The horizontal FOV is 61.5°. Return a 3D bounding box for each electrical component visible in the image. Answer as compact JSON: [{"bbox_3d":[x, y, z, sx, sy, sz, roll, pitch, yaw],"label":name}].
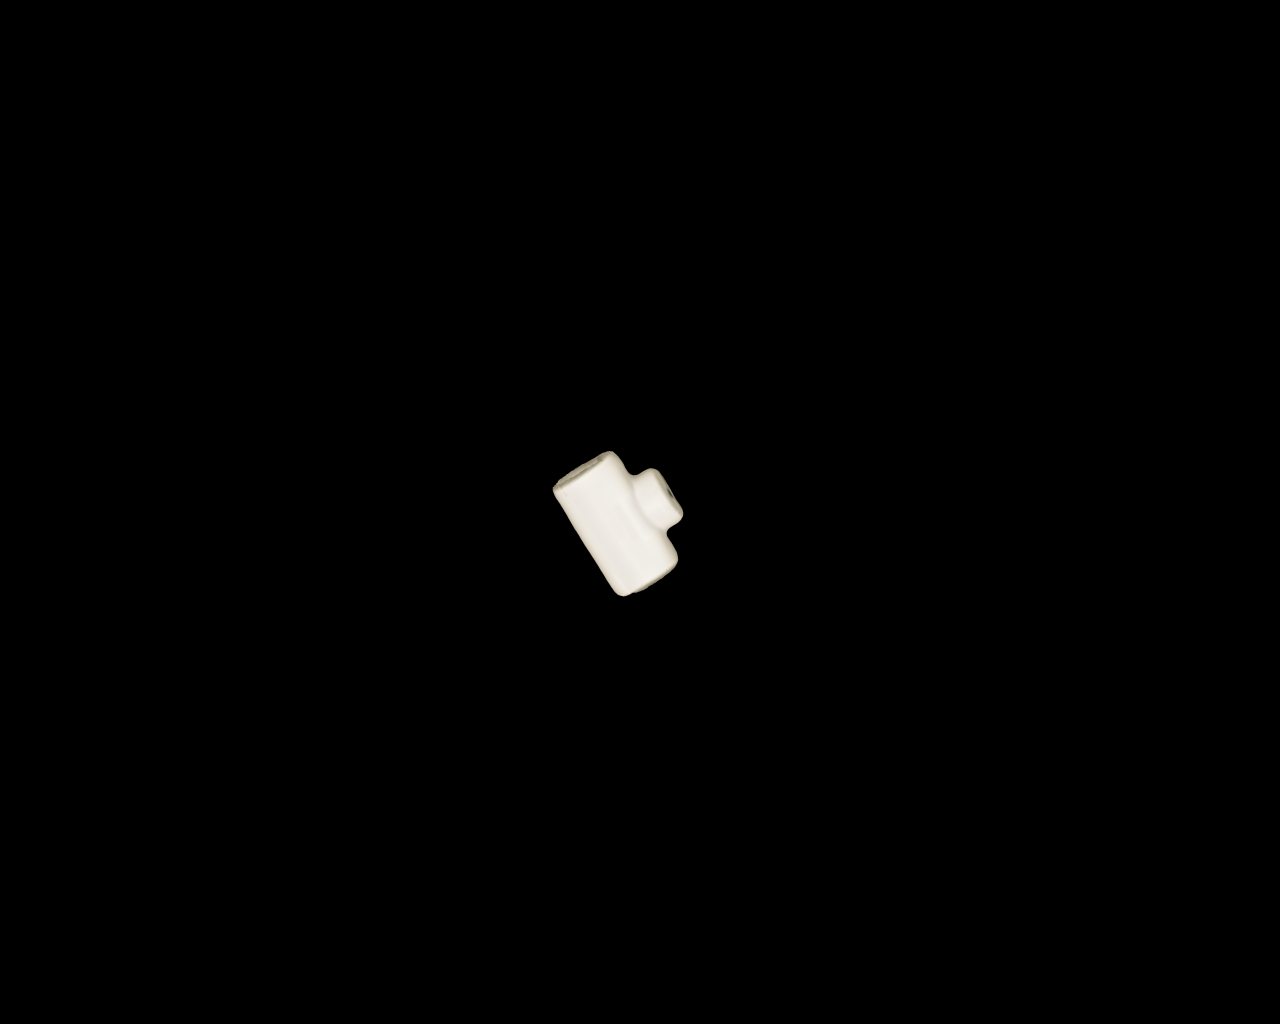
[{"bbox_3d":[0.001,-0.003,0.650,0.079,0.077,0.043,-31,8,5],"label":"electrical component"}]
